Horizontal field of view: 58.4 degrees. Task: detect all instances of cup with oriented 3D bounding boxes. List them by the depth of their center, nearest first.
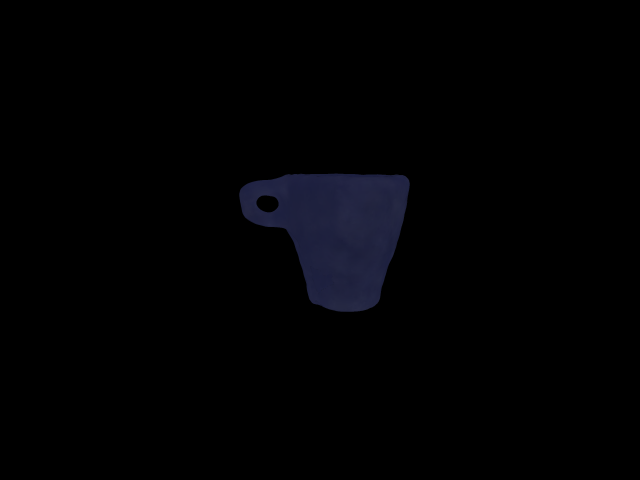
[{"bbox_3d":[0.004,0.001,0.400,0.118,0.095,0.091,-1,7,-9],"label":"cup"}]
